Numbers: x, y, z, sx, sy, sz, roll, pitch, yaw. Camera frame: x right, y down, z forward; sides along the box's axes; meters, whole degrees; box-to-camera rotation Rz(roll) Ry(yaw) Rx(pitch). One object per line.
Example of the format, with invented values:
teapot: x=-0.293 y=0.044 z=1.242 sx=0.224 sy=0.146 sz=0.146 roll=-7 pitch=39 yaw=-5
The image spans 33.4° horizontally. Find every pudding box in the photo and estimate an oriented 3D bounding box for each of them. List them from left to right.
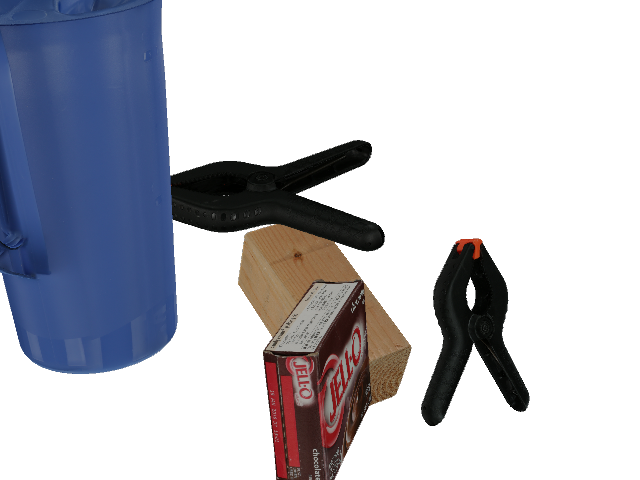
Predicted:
pudding box: x=0.001 y=0.085 z=0.661 sx=0.039 sy=0.090 sz=0.113 roll=2 pitch=21 yaw=14

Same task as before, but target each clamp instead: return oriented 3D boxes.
clamp: x=-0.045 y=-0.045 z=0.943 sx=0.210 sy=0.036 sz=0.164 roll=2 pitch=32 yaw=5
clamp: x=0.132 y=0.087 z=0.973 sx=0.120 sy=0.171 sz=0.039 roll=-13 pitch=2 yaw=-38

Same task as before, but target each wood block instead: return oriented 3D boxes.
wood block: x=0.000 y=0.079 z=1.151 sx=0.090 sy=0.090 sz=0.206 roll=-17 pitch=52 yaw=-25

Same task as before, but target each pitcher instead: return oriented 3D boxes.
pitcher: x=-0.163 y=-0.037 z=0.680 sx=0.149 sy=0.243 sz=0.145 roll=-10 pitch=24 yaw=-15
